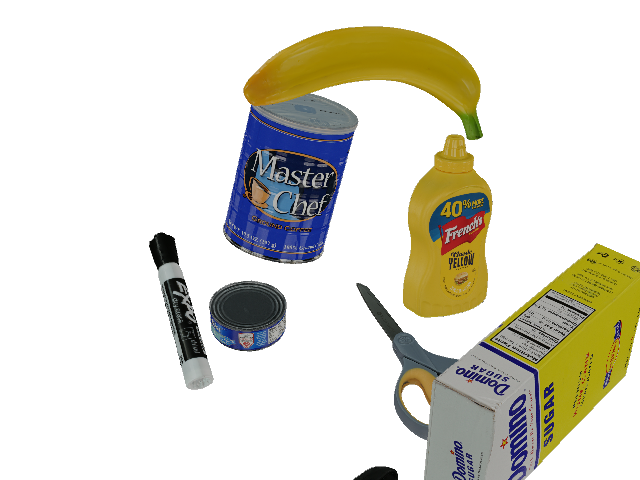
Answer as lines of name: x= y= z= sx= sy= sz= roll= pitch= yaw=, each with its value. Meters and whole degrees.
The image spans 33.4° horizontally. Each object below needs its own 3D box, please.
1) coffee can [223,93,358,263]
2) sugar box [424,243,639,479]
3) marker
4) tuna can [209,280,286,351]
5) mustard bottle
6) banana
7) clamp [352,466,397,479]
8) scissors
coffee can: x=-0.030 y=-0.063 z=1.026 sx=0.102 sy=0.140 sz=0.103 roll=12 pitch=23 yaw=-6
sugar box: x=0.131 y=0.082 z=0.632 sx=0.048 sy=0.093 sz=0.175 roll=25 pitch=42 yaw=31
marker: x=-0.098 y=0.046 z=0.741 sx=0.020 sy=0.121 sz=0.020 roll=-15 pitch=-30 yaw=-9
tuna can: x=-0.081 y=0.084 z=1.190 sx=0.086 sy=0.034 sz=0.086 roll=1 pitch=36 yaw=-1
mustard bottle: x=0.137 y=-0.018 z=1.130 sx=0.096 sy=0.192 sz=0.058 roll=-11 pitch=24 yaw=-27
banana: x=0.041 y=-0.117 z=0.751 sx=0.197 sy=0.069 sz=0.037 roll=6 pitch=-1 yaw=-26
clamp: x=-0.033 y=0.201 z=0.634 sx=0.210 sy=0.036 sz=0.164 roll=-5 pitch=28 yaw=1
scissors: x=0.089 y=0.089 z=0.867 sx=0.096 sy=0.016 sz=0.202 roll=-3 pitch=32 yaw=-5
